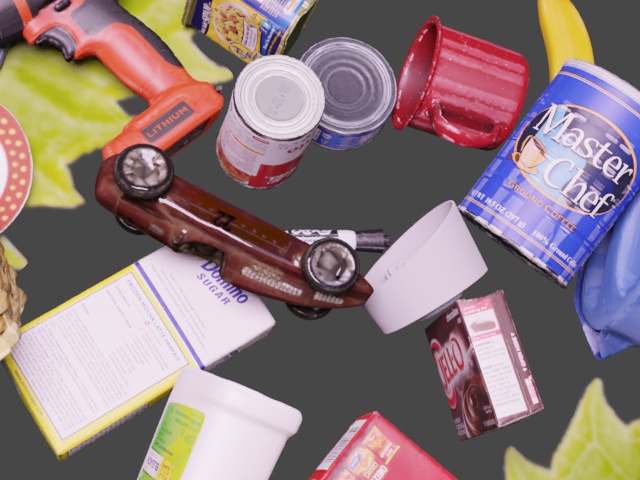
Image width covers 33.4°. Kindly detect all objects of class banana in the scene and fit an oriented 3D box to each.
[{"bbox_3d":[0.195,-0.122,0.885,0.069,0.037,0.197,20,71,-6],"label":"banana"}]

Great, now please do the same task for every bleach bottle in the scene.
[{"bbox_3d":[-0.100,0.211,0.683,0.068,0.103,0.251,28,79,-26],"label":"bleach bottle"}]

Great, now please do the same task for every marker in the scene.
[{"bbox_3d":[-0.005,0.001,0.817,0.121,0.020,0.020,0,74,-12],"label":"marker"}]

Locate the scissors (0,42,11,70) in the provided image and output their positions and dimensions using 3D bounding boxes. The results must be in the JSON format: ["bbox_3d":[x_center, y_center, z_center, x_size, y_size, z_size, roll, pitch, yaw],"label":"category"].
[{"bbox_3d":[-0.223,-0.164,0.822,0.201,0.016,0.096,-11,78,-15],"label":"scissors"}]

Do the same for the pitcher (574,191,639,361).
[{"bbox_3d":[0.335,0.041,0.817,0.242,0.149,0.145,23,47,-8],"label":"pitcher"}]

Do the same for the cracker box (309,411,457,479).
[{"bbox_3d":[0.062,0.249,0.731,0.213,0.072,0.164,40,72,0],"label":"cracker box"}]

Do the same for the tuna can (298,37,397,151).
[{"bbox_3d":[0.017,-0.117,0.848,0.086,0.034,0.086,3,73,-11],"label":"tuna can"}]

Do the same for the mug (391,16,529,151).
[{"bbox_3d":[0.111,-0.112,0.831,0.081,0.093,0.117,17,38,-12],"label":"mug"}]

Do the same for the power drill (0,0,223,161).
[{"bbox_3d":[-0.177,-0.131,0.788,0.184,0.057,0.187,-39,91,-22],"label":"power drill"}]

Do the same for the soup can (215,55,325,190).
[{"bbox_3d":[-0.038,-0.086,0.792,0.068,0.102,0.068,3,72,-11],"label":"soup can"}]

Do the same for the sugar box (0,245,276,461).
[{"bbox_3d":[-0.130,0.070,0.758,0.176,0.048,0.093,-29,80,-21],"label":"sugar box"}]

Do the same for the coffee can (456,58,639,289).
[{"bbox_3d":[0.184,-0.049,0.800,0.103,0.103,0.140,36,93,0],"label":"coffee can"}]

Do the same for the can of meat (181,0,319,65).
[{"bbox_3d":[-0.053,-0.179,0.817,0.084,0.102,0.057,34,70,-3],"label":"can of meat"}]

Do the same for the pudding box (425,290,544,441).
[{"bbox_3d":[0.115,0.092,0.766,0.039,0.113,0.090,-15,77,-12],"label":"pudding box"}]
